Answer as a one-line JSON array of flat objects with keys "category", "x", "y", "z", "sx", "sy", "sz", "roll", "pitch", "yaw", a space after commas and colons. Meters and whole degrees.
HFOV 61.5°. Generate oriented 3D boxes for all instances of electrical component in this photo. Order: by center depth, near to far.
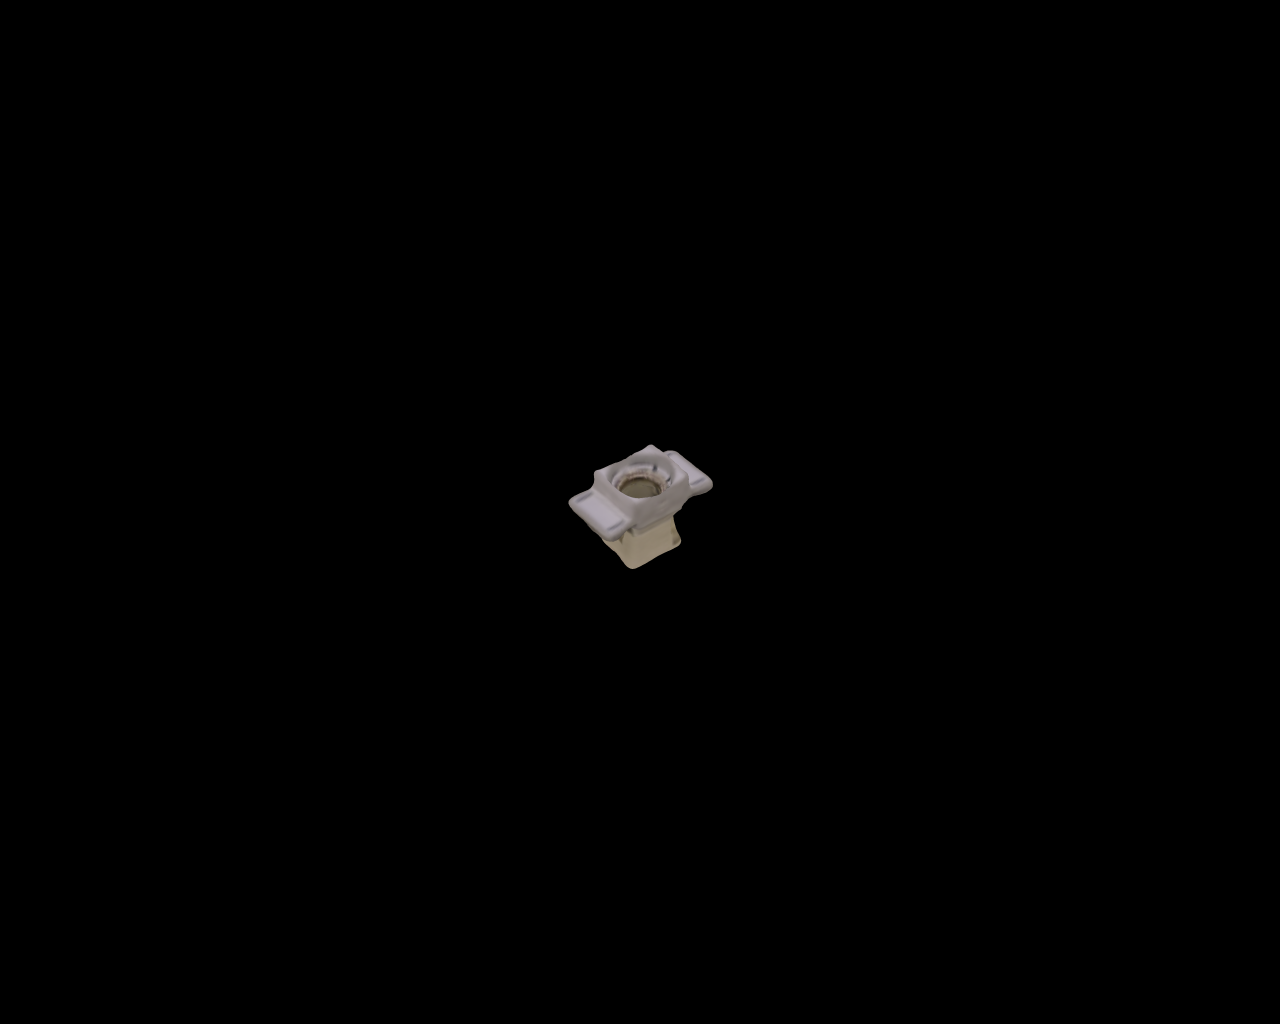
[{"category": "electrical component", "x": 0.001, "y": -0.003, "z": 0.650, "sx": 0.081, "sy": 0.063, "sz": 0.042, "roll": -27, "pitch": 50, "yaw": -25}]
